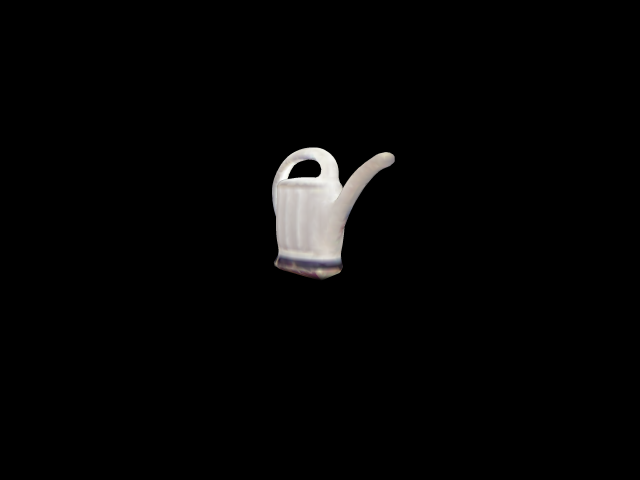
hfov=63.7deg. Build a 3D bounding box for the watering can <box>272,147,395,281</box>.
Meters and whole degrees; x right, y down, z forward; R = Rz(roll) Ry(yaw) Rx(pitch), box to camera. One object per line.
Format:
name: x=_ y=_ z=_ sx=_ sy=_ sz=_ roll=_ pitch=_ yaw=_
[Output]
watering can: x=0.003 y=-0.043 z=0.850 sx=0.104 sy=0.223 sz=0.348 roll=-2 pitch=6 yaw=-30
